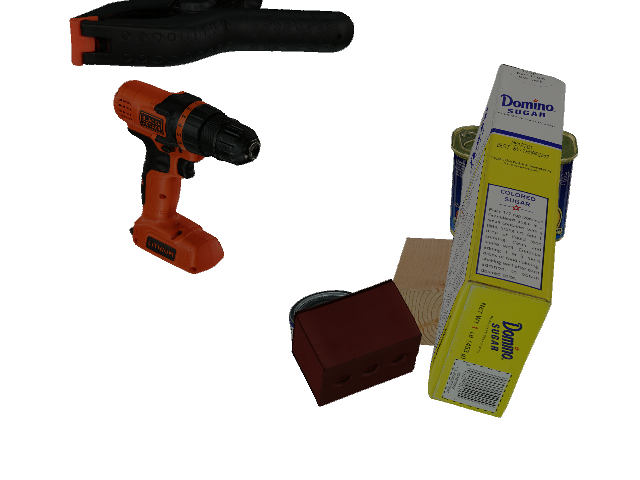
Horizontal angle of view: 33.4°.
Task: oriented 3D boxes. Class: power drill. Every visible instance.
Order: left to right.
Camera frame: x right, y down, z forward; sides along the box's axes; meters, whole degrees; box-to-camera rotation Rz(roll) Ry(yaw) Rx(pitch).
[{"bbox_3d":[-0.139,-0.062,1.117,0.185,0.188,0.057,26,36,31],"label":"power drill"}]

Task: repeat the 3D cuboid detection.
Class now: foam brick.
[{"bbox_3d":[0.025,0.072,0.751,0.078,0.051,0.053,-19,-35,-17],"label":"foam brick"}]

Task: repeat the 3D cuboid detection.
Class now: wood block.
[{"bbox_3d":[0.163,0.075,1.634,0.091,0.090,0.206,3,22,10],"label":"wood block"}]

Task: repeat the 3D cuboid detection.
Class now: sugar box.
[{"bbox_3d":[0.096,-0.005,0.567,0.048,0.093,0.176,16,46,4],"label":"sugar box"}]

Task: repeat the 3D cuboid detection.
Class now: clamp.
[{"bbox_3d":[-0.078,-0.137,0.670,0.171,0.039,0.120,-8,21,-25],"label":"clamp"}]

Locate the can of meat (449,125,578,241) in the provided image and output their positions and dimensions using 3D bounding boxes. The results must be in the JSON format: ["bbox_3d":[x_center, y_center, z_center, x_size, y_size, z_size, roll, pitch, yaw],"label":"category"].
[{"bbox_3d":[0.158,-0.045,0.892,0.102,0.084,0.057,3,31,7],"label":"can of meat"}]

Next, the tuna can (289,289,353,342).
[{"bbox_3d":[0.010,0.087,1.127,0.086,0.034,0.086,-6,27,3],"label":"tuna can"}]
